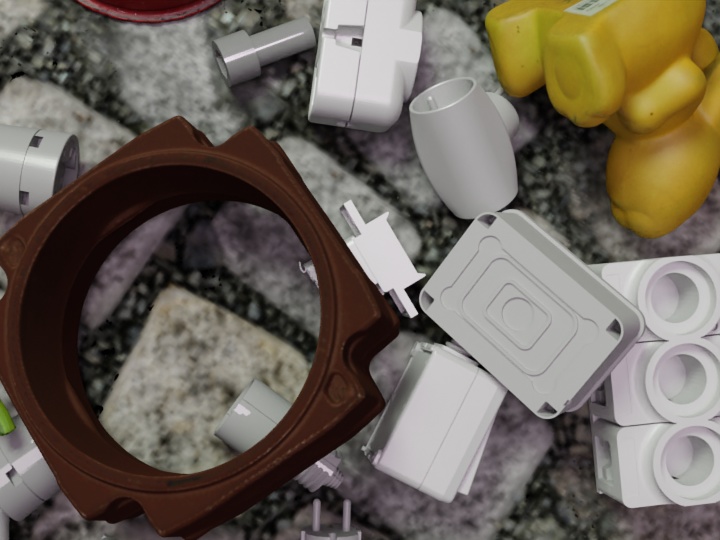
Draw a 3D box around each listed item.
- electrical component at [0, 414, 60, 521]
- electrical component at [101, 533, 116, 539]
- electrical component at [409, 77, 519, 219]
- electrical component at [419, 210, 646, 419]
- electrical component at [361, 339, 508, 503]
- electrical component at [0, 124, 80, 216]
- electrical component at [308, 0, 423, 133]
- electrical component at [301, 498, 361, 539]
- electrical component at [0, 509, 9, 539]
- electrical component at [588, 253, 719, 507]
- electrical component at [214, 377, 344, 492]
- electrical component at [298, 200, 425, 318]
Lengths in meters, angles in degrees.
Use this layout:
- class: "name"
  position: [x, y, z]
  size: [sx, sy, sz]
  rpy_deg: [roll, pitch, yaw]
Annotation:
- class: "electrical component"
  position: [-0.198, 0.113, 0.641]
  size: [0.047, 0.055, 0.055]
  rpy_deg: [-35, 93, -10]
- class: "electrical component"
  position: [-0.117, 0.240, 0.643]
  size: [0.150, 0.062, 0.089]
  rpy_deg: [33, 86, -5]
- class: "electrical component"
  position: [0.074, -0.085, 0.674]
  size: [0.079, 0.043, 0.077]
  rpy_deg: [-48, 124, -36]
- class: "electrical component"
  position: [0.103, 0.024, 0.644]
  size: [0.113, 0.057, 0.078]
  rpy_deg: [43, 110, 20]
- class: "electrical component"
  position: [0.051, 0.088, 0.664]
  size: [0.061, 0.062, 0.096]
  rpy_deg: [28, 86, -5]
- class: "electrical component"
  position: [-0.199, -0.059, 0.643]
  size: [0.047, 0.055, 0.055]
  rpy_deg: [11, 88, -2]
- class: "electrical component"
  position: [0.004, -0.136, 0.666]
  size: [0.059, 0.054, 0.095]
  rpy_deg: [8, 88, -6]
- class: "electrical component"
  position: [-0.018, 0.179, 0.662]
  size: [0.066, 0.047, 0.076]
  rpy_deg: [2, 89, -6]
- class: "electrical component"
  position: [-0.227, 0.171, 0.641]
  size: [0.045, 0.045, 0.055]
  rpy_deg: [-11, 91, -6]
- class: "electrical component"
  position: [0.195, 0.067, 0.680]
  size: [0.089, 0.062, 0.150]
  rpy_deg: [-5, 90, -6]
- class: "electrical component"
  position: [-0.045, 0.107, 0.662]
  size: [0.081, 0.043, 0.043]
  rpy_deg: [37, 86, -5]
- class: "electrical component"
  position: [0.000, 0.000, 0.670]
  size: [0.064, 0.042, 0.081]
  rpy_deg: [-31, 91, -5]
